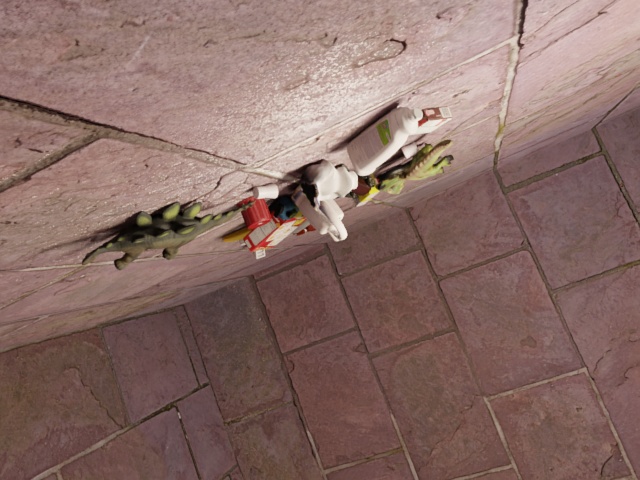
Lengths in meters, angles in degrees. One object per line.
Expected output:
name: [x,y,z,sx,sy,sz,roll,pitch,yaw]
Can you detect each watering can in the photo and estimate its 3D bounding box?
watering can: [0.005,-0.085,1.680,0.104,0.225,0.345,-39,-5,-5]

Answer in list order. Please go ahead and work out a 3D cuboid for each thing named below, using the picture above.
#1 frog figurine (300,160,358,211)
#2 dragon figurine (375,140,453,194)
frog figurine: [0.028,-0.173,1.481,0.161,0.134,0.124,-32,43,-22]
dragon figurine: [0.300,-0.225,1.730,0.243,0.123,0.407,-33,-7,-3]
